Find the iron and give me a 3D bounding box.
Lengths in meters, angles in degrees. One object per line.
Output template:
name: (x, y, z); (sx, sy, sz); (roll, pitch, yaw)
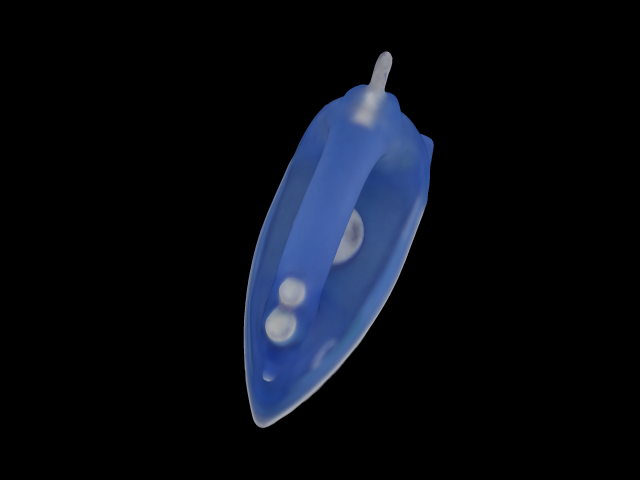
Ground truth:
iron: (0.004, 0.001, 0.400); (0.118, 0.141, 0.258); (19, 70, 7)
